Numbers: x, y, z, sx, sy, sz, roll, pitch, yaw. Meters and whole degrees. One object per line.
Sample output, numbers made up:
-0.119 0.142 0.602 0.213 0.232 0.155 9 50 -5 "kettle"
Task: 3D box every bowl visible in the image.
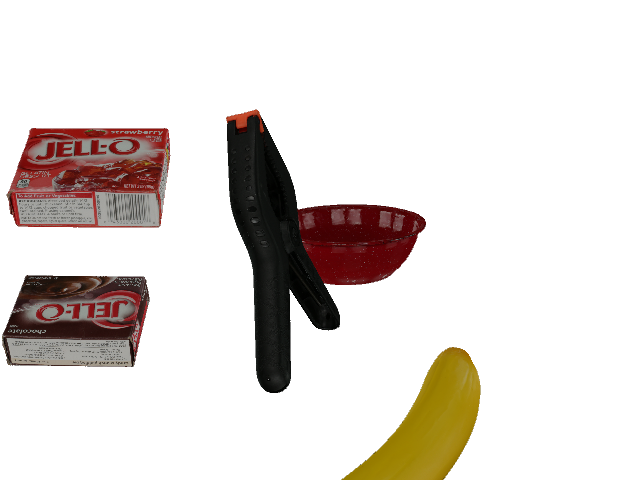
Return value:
0.029 0.007 1.098 0.162 0.055 0.162 -2 15 0 "bowl"

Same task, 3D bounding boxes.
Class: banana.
0.040 0.118 0.587 0.070 0.037 0.197 19 41 41 "banana"

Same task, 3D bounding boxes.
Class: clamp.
-0.033 0.002 0.849 0.036 0.210 0.164 -11 3 17 "clamp"

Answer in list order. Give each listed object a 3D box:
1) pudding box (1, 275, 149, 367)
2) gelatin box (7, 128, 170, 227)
-0.214 0.070 0.943 0.113 0.039 0.090 -1 33 1 "pudding box"
-0.139 -0.040 0.654 0.089 0.030 0.073 1 36 -2 "gelatin box"
